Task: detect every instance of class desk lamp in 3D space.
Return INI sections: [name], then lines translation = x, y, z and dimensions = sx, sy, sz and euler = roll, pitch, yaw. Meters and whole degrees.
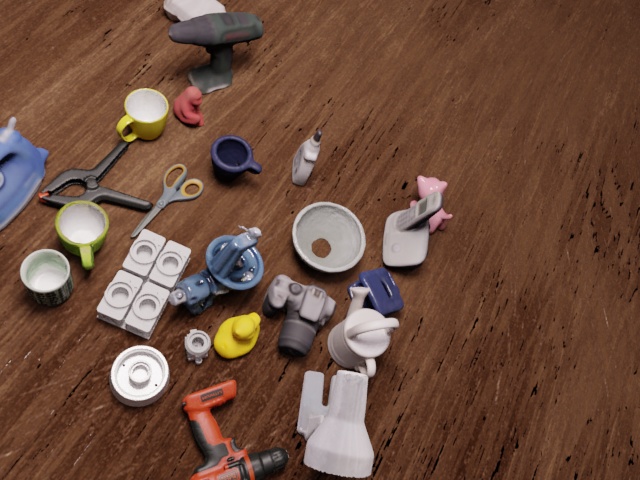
[desk lamp]
translation = 0.027, 0.328, 1.045
dimensions = 0.118, 0.213, 0.203
euler = 12, 64, -13

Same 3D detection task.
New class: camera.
[camera]
translation = -0.049, 0.156, 1.160
dimensions = 0.143, 0.100, 0.137
euler = 23, 62, -7

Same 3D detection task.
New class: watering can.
[watering can]
translation = 0.086, 0.181, 1.141
dimensions = 0.101, 0.194, 0.173
euler = -24, 76, -26

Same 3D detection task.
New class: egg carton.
[egg carton]
translation = -0.302, -0.559, 1.410
dimensions = 0.150, 0.069, 0.107
euler = 35, 61, -1

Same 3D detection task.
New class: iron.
[iron]
translation = -0.617, -0.105, 1.062
dimensions = 0.119, 0.141, 0.258
euler = 23, 62, -8

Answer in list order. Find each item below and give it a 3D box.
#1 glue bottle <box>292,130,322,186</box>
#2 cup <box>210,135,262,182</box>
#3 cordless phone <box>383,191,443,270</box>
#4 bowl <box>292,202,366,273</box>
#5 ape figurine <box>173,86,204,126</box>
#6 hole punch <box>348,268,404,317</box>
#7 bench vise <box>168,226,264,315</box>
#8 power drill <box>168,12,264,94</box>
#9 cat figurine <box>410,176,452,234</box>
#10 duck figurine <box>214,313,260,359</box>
[glue bottle]
translation = -0.025, -0.193, 1.282
dimensions = 0.037, 0.173, 0.078
euler = 9, 64, -14
[cup]
translation = -0.187, -0.164, 1.259
dimensions = 0.118, 0.095, 0.092
euler = 27, 61, -6
[cordless phone]
translation = 0.214, -0.020, 1.279
dimensions = 0.094, 0.185, 0.147
euler = 12, 64, -13
[bowl]
translation = 0.012, 0.005, 1.263
dimensions = 0.168, 0.074, 0.167
euler = 7, 65, -15
[ape figurine]
translation = -0.289, -0.309, 1.290
dimensions = 0.076, 0.092, 0.078
euler = 20, 62, -9
[hole punch]
translation = 0.128, 0.114, 1.244
dimensions = 0.101, 0.091, 0.108
euler = -20, 74, -25
[bench vise]
translation = -0.180, 0.062, 1.089
dimensions = 0.121, 0.219, 0.208
euler = 37, 61, 1
[power drill]
translation = -0.241, -0.428, 1.293
dimensions = 0.230, 0.208, 0.075
euler = -28, 78, -27
[cat figurine]
translation = 0.272, -0.094, 1.369
dimensions = 0.067, 0.117, 0.127
euler = -23, 76, -25
[duck figurine]
translation = -0.158, 0.182, 1.121
dimensions = 0.077, 0.086, 0.105
euler = 47, 61, 6
